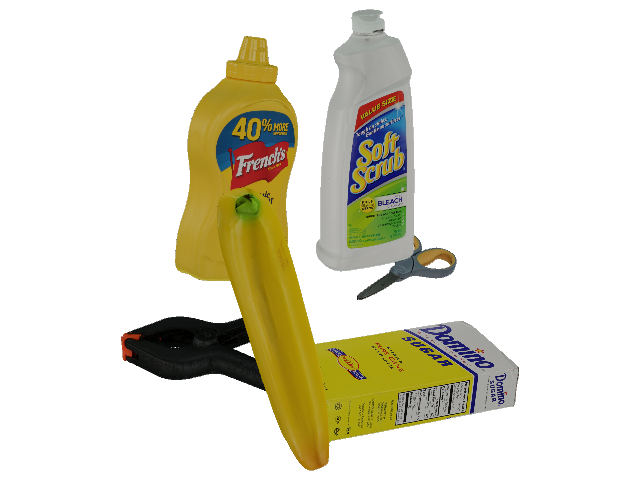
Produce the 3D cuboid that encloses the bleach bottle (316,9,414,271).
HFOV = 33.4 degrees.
[{"bbox_3d":[0.042,-0.100,1.058,0.102,0.251,0.068,-10,24,-17],"label":"bleach bottle"}]

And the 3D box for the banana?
[{"bbox_3d":[-0.029,0.043,0.609,0.037,0.198,0.069,-11,34,6],"label":"banana"}]

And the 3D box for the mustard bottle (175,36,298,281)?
[{"bbox_3d":[-0.062,-0.066,0.854,0.096,0.192,0.058,-3,14,-41],"label":"mustard bottle"}]

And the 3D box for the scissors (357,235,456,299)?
[{"bbox_3d":[0.083,0.027,1.260,0.201,0.016,0.096,-10,40,-44],"label":"scissors"}]

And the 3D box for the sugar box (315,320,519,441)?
[{"bbox_3d":[0.065,0.113,0.886,0.176,0.048,0.093,-10,26,-22],"label":"sugar box"}]

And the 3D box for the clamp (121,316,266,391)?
[{"bbox_3d":[-0.102,0.098,1.034,0.171,0.039,0.120,8,26,3],"label":"clamp"}]
